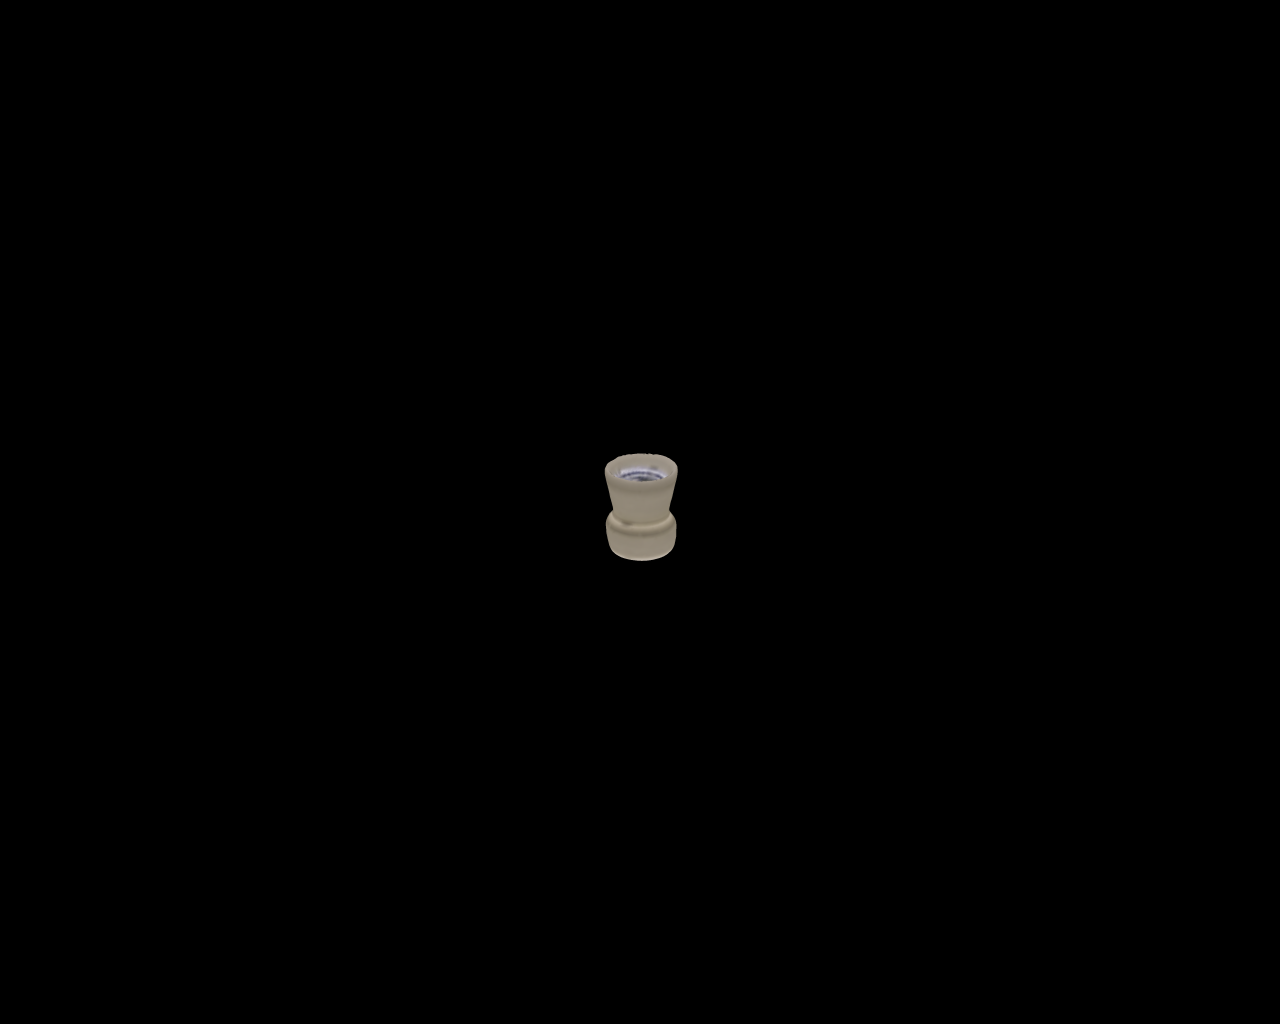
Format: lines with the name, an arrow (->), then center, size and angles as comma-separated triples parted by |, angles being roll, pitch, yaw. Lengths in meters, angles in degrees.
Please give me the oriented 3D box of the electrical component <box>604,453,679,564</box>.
electrical component -> 0.001, -0.003, 0.650 | 0.045, 0.055, 0.045 | 0, 26, 0
